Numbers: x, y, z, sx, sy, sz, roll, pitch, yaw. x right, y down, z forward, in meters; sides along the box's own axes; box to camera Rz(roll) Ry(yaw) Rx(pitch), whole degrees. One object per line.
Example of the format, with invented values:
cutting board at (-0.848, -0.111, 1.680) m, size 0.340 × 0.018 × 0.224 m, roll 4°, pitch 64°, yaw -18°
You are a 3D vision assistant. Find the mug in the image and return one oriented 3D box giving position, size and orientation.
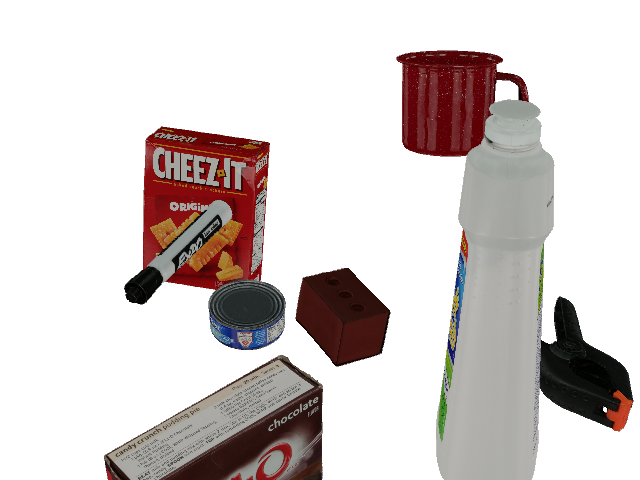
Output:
mug at (0.125, -0.121, 0.946) m, size 0.117 × 0.081 × 0.093 m, roll 3°, pitch 18°, yaw 12°

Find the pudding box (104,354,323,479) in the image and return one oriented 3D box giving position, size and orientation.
pudding box at (-0.050, 0.122, 0.544) m, size 0.113 × 0.090 × 0.039 m, roll -29°, pitch 46°, yaw -33°

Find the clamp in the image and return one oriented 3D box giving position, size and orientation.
clamp at (0.216, 0.100, 0.927) m, size 0.120 × 0.039 × 0.172 m, roll -18°, pitch 39°, yaw -29°

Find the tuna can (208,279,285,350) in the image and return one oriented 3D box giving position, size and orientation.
tuna can at (-0.082, 0.083, 1.189) m, size 0.086 × 0.034 × 0.086 m, roll 1°, pitch 36°, yaw -1°

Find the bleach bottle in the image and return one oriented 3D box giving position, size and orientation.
bleach bottle at (0.110, 0.032, 0.659) m, size 0.068 × 0.251 × 0.102 m, roll 3°, pitch 30°, yaw 7°

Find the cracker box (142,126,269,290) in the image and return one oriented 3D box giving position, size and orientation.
cracker box at (-0.164, -0.040, 1.505) m, size 0.164 × 0.214 × 0.072 m, roll 9°, pitch 23°, yaw 10°

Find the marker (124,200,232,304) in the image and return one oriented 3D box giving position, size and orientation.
marker at (-0.101, 0.008, 0.765) m, size 0.020 × 0.020 × 0.121 m, roll 0°, pitch 31°, yaw 32°

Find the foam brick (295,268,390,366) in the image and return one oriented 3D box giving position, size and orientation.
foam brick at (0.020, 0.069, 0.986) m, size 0.052 × 0.051 × 0.078 m, roll -12°, pitch 37°, yaw -29°
